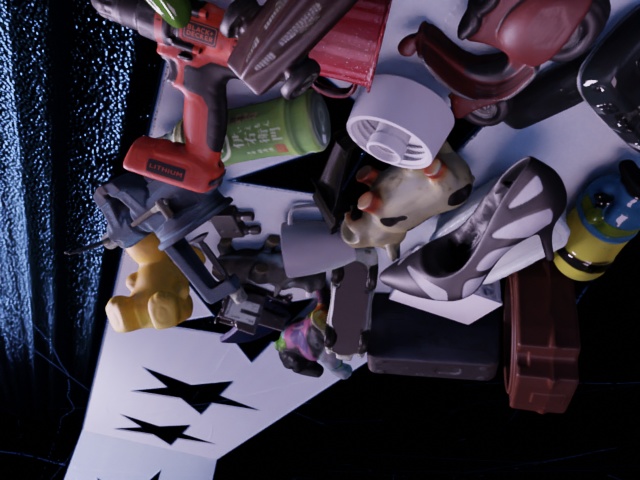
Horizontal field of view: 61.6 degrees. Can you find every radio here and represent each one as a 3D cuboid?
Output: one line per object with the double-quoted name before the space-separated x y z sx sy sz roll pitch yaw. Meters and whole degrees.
"radio" 0.194 0.166 0.931 0.230 0.131 0.073 0 143 12

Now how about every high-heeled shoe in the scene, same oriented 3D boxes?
"high-heeled shoe" 0.162 -0.009 0.634 0.249 0.086 0.145 -14 125 27

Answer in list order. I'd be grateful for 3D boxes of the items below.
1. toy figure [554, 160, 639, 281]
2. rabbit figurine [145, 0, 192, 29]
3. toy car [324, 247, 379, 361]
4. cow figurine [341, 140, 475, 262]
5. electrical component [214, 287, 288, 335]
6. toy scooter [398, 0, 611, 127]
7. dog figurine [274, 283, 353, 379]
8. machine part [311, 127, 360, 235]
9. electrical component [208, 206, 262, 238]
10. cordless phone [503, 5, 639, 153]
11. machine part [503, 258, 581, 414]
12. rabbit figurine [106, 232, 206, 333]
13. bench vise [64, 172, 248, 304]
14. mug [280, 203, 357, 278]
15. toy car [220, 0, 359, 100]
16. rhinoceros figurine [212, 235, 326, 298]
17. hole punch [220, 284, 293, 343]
"toy figure" 0.349 -0.019 0.665 0.082 0.089 0.180 17 148 1
"rabbit figurine" -0.132 -0.263 0.426 0.170 0.121 0.159 13 157 27
"toy car" 0.050 0.103 0.865 0.074 0.056 0.201 7 110 5
"cow figurine" 0.106 -0.046 0.688 0.195 0.085 0.127 -30 134 34
"electrical component" -0.115 0.121 0.922 0.119 0.074 0.048 13 -177 -4
"toy scooter" 0.153 -0.182 0.489 0.135 0.075 0.184 20 149 -14
"dog figurine" -0.008 0.162 1.000 0.192 0.108 0.219 2 141 15
"machine part" 0.020 -0.078 0.664 0.039 0.084 0.138 -3 141 -20
"electrical component" -0.141 -0.026 0.824 0.094 0.021 0.063 -1 145 12
"cordless phone" 0.285 -0.133 0.541 0.146 0.089 0.184 29 152 -28
"machine part" 0.323 0.140 0.802 0.087 0.201 0.200 2 146 16
"rabbit figurine" -0.256 0.048 0.862 0.122 0.173 0.162 -12 -175 29
"bench vise" -0.195 0.001 0.748 0.224 0.129 0.240 -32 102 13
"mug" -0.002 -0.002 0.790 0.107 0.081 0.109 -5 107 1
"toy car" 0.005 -0.200 0.421 0.202 0.053 0.089 -43 94 11
"rhinoceros figurine" -0.085 0.050 0.878 0.190 0.073 0.112 4 144 7
"hole punch" -0.124 0.151 1.024 0.116 0.092 0.142 21 141 -23
